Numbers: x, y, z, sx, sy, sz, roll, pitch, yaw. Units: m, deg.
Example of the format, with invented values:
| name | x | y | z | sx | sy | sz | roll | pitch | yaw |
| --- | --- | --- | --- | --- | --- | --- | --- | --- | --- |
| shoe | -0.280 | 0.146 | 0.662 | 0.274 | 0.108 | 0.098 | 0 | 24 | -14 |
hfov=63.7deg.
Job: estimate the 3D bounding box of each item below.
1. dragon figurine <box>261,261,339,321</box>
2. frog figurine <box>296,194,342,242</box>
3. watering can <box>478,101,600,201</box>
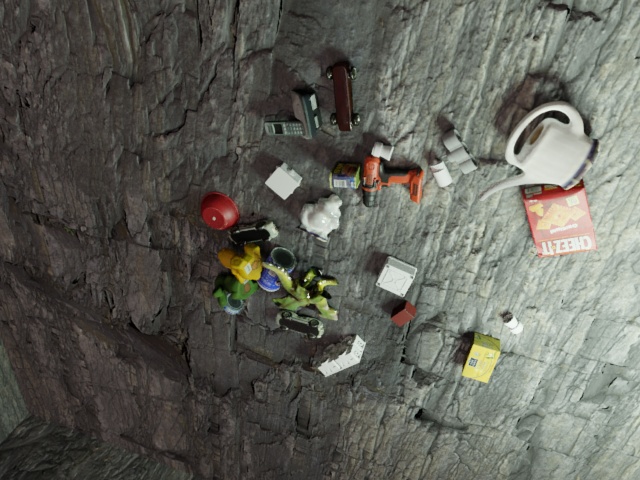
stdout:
| name | x | y | z | sx | sy | sz | roll | pitch | yaw |
| --- | --- | --- | --- | --- | --- | --- | --- | --- | --- |
| dragon figurine | -0.087 | 0.200 | 1.895 | 0.407 | 0.125 | 0.238 | 26 | 133 | -23 |
| frog figurine | 0.005 | -0.088 | 1.739 | 0.138 | 0.122 | 0.159 | 28 | 92 | 11 |
| watering can | 0.602 | -0.209 | 1.407 | 0.224 | 0.106 | 0.340 | 26 | 126 | 2 |
